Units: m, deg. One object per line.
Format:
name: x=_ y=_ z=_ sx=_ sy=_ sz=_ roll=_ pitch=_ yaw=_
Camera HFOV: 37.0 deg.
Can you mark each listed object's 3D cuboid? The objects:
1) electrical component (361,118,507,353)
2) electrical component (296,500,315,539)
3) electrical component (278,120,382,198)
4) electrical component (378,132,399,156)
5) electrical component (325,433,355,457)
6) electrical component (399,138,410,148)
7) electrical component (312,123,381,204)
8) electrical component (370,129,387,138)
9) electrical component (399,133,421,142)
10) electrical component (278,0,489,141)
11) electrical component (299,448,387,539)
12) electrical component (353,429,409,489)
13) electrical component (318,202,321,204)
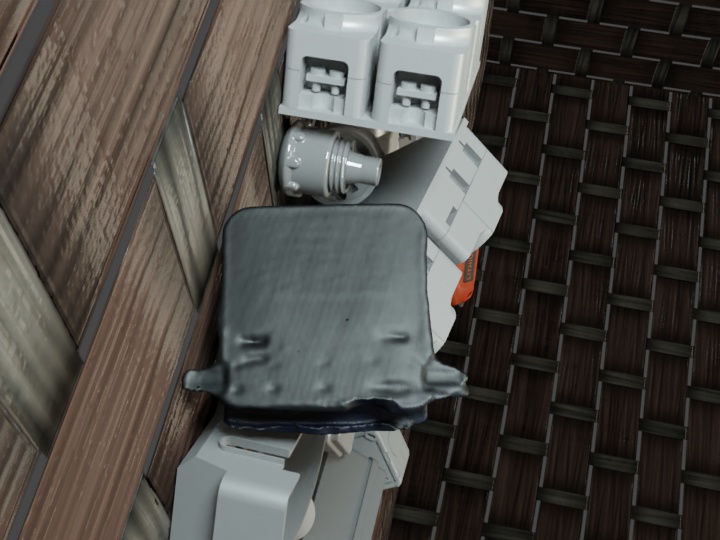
electrical component: x=0.022 y=-0.005 z=0.730 sx=0.105 sy=0.060 sz=0.186 roll=-20 pitch=-146 yaw=47
electrical component: x=-0.057 y=0.168 z=0.772 sx=0.081 sy=0.043 sz=0.043 roll=83 pitch=18 yaw=-68
electrical component: x=-0.018 y=-0.066 z=0.670 sx=0.048 sy=0.062 sz=0.048 roll=10 pitch=90 yaw=-83
electrical component: x=0.009 y=-0.108 z=0.886 sx=0.076 sy=0.047 sz=0.065 roll=-73 pitch=170 yaw=-45
electrical component: x=-0.028 y=0.081 z=0.824 sx=0.108 sy=0.056 sz=0.108 roll=75 pitch=26 yaw=-74
electrical component: x=0.042 y=-0.116 z=1.144 sx=0.077 sy=0.044 sz=0.079 roll=-57 pitch=-172 yaw=-25
electrical component: x=-0.012 y=-0.076 z=0.748 sx=0.047 sy=0.055 sz=0.055 roll=-70 pitch=169 yaw=-72
electrical component: x=0.002 y=-0.132 z=0.812 sx=0.045 sy=0.045 sz=0.055 roll=-72 pitch=169 yaw=-50
electrical component: x=0.047 y=-0.178 z=1.027 sx=0.121 sy=0.063 sz=0.078 roll=89 pitch=13 yaw=-58
electrical component: x=0.023 y=-0.148 z=0.704 sx=0.186 sy=0.105 sz=0.060 roll=-66 pitch=164 yaw=-64
electrical component: x=-0.029 y=0.203 z=0.869 sx=0.078 sy=0.057 sz=0.113 roll=-45 pitch=-162 yaw=40
electrical component: x=-0.012 y=0.161 z=0.956 sx=0.061 sy=0.096 sz=0.061 roll=66 pitch=20 yaw=-18
electrical component: x=-0.018 y=-0.024 z=0.826 sx=0.044 sy=0.044 sz=0.065 roll=-10 pitch=115 yaw=-83
